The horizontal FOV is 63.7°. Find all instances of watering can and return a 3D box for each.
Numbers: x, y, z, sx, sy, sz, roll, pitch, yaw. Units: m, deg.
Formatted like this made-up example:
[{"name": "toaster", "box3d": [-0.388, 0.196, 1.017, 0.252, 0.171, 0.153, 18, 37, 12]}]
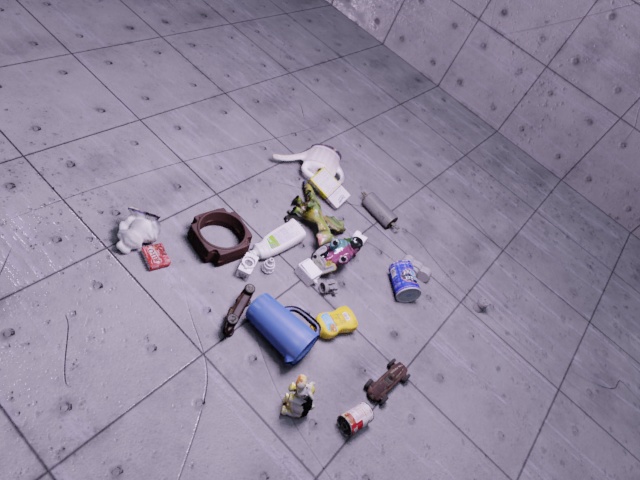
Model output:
[{"name": "watering can", "box3d": [-0.033, -0.368, 2.378, 0.347, 0.102, 0.230, 25, 46, -4]}]

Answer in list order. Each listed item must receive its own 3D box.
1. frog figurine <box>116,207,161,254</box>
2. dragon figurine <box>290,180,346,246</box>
[{"name": "frog figurine", "box3d": [-0.633, -0.022, 1.790, 0.137, 0.122, 0.161, 23, 79, -18]}, {"name": "dragon figurine", "box3d": [0.007, -0.110, 2.184, 0.241, 0.120, 0.419, 39, 26, -16]}]
